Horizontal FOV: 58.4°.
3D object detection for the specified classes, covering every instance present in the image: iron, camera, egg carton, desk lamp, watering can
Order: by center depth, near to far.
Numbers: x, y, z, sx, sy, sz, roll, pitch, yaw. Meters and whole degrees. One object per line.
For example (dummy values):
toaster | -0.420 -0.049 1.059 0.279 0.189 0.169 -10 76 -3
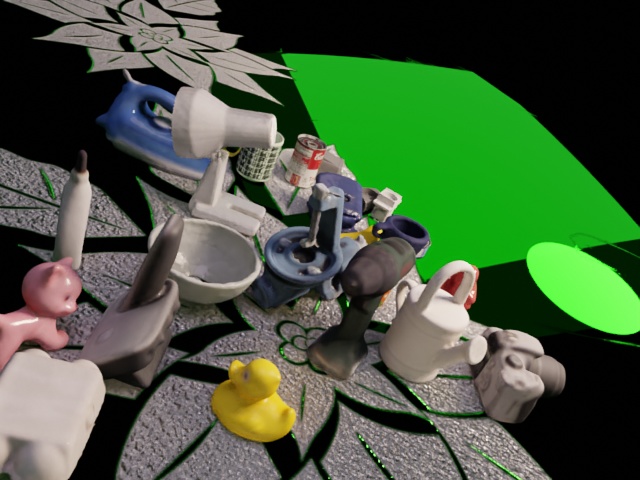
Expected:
egg carton | -0.278 0.176 0.564 0.107 0.069 0.150 16 30 -12
watering can | 0.176 0.116 0.854 0.172 0.194 0.101 37 32 23
camera | 0.322 0.209 0.901 0.137 0.101 0.143 18 30 -10
desk lamp | -0.171 -0.146 1.015 0.203 0.213 0.118 20 30 -6
iron | -0.298 -0.225 1.128 0.258 0.141 0.119 25 29 3

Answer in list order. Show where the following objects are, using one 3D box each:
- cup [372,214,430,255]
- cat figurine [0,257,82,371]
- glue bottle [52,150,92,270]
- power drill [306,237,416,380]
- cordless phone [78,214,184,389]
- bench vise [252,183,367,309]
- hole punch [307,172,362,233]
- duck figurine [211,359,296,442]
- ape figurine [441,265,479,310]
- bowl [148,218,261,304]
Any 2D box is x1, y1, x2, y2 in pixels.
cup | 0.141 0.011 1.102 0.118 0.095 0.091 8 33 -26
cat figurine | -0.324 0.073 0.650 0.067 0.118 0.128 32 31 15
glue bottle | -0.334 -0.046 0.780 0.037 0.173 0.078 8 33 -24
power drill | 0.058 0.089 0.801 0.075 0.208 0.230 31 30 14
cordless phone | -0.210 0.067 0.672 0.094 0.185 0.147 17 30 -11
bench vise | -0.001 -0.003 0.897 0.121 0.219 0.208 33 31 16
hole punch | 0.036 -0.075 1.170 0.109 0.091 0.101 13 31 -18
duck figurine | -0.072 0.183 0.681 0.104 0.086 0.078 28 30 8
ape figurine | 0.263 0.085 1.070 0.076 0.092 0.077 -5 40 -40
bowl | -0.175 0.042 0.848 0.167 0.075 0.167 18 30 -10
